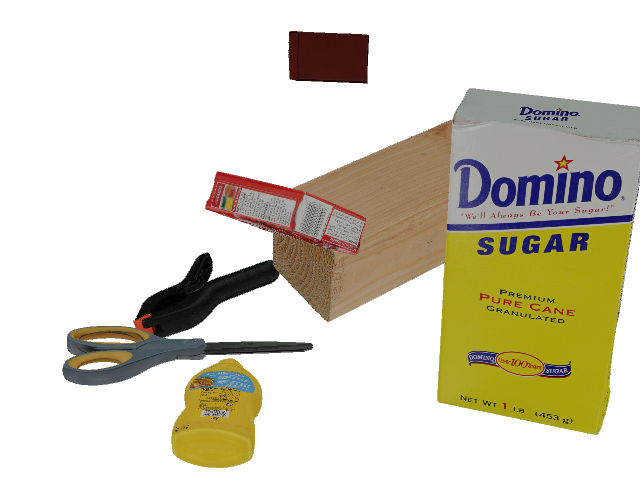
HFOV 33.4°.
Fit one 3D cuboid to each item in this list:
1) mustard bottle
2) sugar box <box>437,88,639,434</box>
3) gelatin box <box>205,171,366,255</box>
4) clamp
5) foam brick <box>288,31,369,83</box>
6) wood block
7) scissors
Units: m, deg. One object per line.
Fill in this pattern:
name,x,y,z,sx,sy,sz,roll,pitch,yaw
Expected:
mustard bottle,-0.121,0.201,1.314,0.096,0.058,0.191,1,25,2
sugar box,0.112,0.014,0.557,0.093,0.176,0.048,9,34,17
gelatin box,-0.022,-0.017,0.720,0.073,0.030,0.089,15,-2,32
clamp,-0.126,0.059,1.148,0.120,0.039,0.171,-6,25,35
foam brick,0.008,-0.193,1.124,0.078,0.051,0.053,1,11,-11
wood block,0.066,-0.021,0.981,0.205,0.090,0.091,-25,50,-28
scissors,-0.115,0.094,0.847,0.202,0.016,0.096,4,21,14
